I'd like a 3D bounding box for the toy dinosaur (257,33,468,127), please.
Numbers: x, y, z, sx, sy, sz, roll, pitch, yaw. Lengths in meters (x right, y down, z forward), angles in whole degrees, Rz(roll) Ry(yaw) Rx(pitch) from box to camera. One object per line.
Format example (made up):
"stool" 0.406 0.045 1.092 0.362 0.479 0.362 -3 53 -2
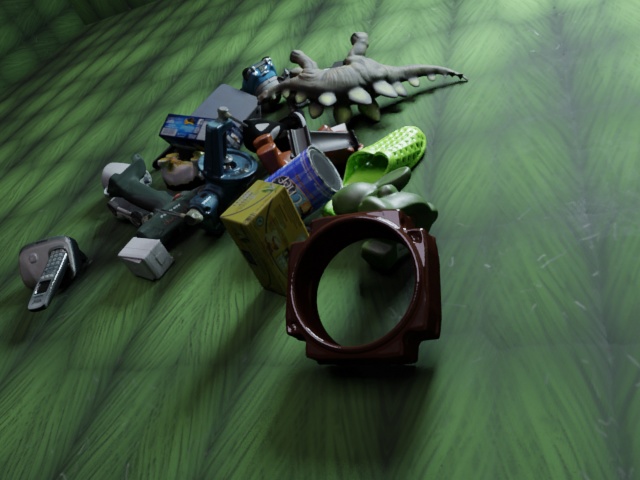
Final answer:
"toy dinosaur" 0.087 -0.358 1.216 0.472 0.105 0.198 -14 66 1

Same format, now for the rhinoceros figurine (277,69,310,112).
"rhinoceros figurine" -0.062 -0.388 1.371 0.073 0.112 0.190 -20 30 4

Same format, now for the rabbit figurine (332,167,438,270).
"rabbit figurine" 0.096 -0.059 0.885 0.159 0.121 0.170 -35 41 -22

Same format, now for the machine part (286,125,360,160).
"machine part" 0.007 -0.187 1.030 0.139 0.039 0.084 -4 56 -11

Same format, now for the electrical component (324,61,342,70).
"electrical component" 0.058 -0.406 1.366 0.134 0.058 0.115 4 45 33

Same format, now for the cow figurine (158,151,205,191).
"cow figurine" -0.282 -0.154 1.245 0.167 0.098 0.068 -1 25 8

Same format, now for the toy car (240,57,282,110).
"toy car" -0.148 -0.406 1.439 0.109 0.161 0.103 -37 83 -20

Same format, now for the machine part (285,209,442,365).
"machine part" 0.057 0.065 0.726 0.201 0.087 0.201 -6 71 23

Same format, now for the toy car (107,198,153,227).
"toy car" -0.425 -0.072 1.250 0.202 0.056 0.073 18 49 40

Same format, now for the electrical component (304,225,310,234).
"electrical component" -0.002 -0.003 0.956 0.094 0.021 0.063 11 51 37

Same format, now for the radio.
"radio" -0.252 -0.287 1.355 0.131 0.073 0.229 23 57 14

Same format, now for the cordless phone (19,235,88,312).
"cordless phone" -0.591 0.086 1.140 0.147 0.088 0.184 -13 44 16

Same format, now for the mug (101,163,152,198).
"mug" -0.489 -0.147 1.355 0.107 0.080 0.109 3 40 19

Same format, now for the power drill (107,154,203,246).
"power drill" -0.336 -0.099 1.166 0.207 0.086 0.232 36 65 9

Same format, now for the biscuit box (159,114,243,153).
"biscuit box" -0.266 -0.234 1.202 0.203 0.062 0.059 14 76 31

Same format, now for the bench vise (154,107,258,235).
"bench vise" -0.204 -0.139 1.057 0.129 0.240 0.223 27 42 22

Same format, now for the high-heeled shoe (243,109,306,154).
"high-heeled shoe" -0.106 -0.271 1.229 0.086 0.145 0.249 -4 44 24

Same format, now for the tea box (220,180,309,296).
"tea box" -0.077 -0.001 0.875 0.068 0.169 0.098 15 52 41

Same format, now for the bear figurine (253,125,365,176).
"bear figurine" -0.020 -0.184 1.095 0.196 0.131 0.120 -29 28 6
